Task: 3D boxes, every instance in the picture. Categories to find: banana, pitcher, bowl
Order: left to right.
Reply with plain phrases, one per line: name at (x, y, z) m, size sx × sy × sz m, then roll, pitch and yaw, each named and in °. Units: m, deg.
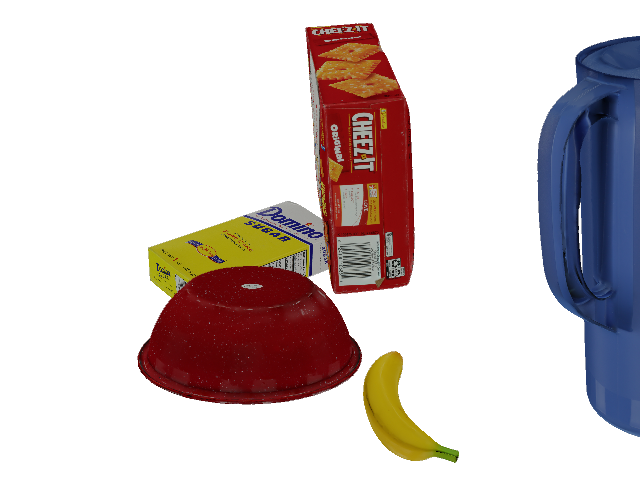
bowl at (-0.050, 0.058, 0.760) m, size 0.162 × 0.055 × 0.162 m, roll 1°, pitch 17°, yaw 0°
banana at (0.079, 0.174, 1.116) m, size 0.069 × 0.037 × 0.198 m, roll 10°, pitch 24°, yaw -20°
pitcher at (0.213, 0.001, 0.656) m, size 0.149 × 0.243 × 0.144 m, roll 3°, pitch 22°, yaw 16°

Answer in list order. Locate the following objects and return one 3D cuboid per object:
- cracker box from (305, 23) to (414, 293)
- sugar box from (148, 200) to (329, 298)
cracker box at (0.031, -0.078, 0.910) m, size 0.072 × 0.164 × 0.213 m, roll -5°, pitch 27°, yaw -1°
sugar box at (-0.073, 0.015, 1.067) m, size 0.175 × 0.048 × 0.093 m, roll -23°, pitch 38°, yaw -32°
